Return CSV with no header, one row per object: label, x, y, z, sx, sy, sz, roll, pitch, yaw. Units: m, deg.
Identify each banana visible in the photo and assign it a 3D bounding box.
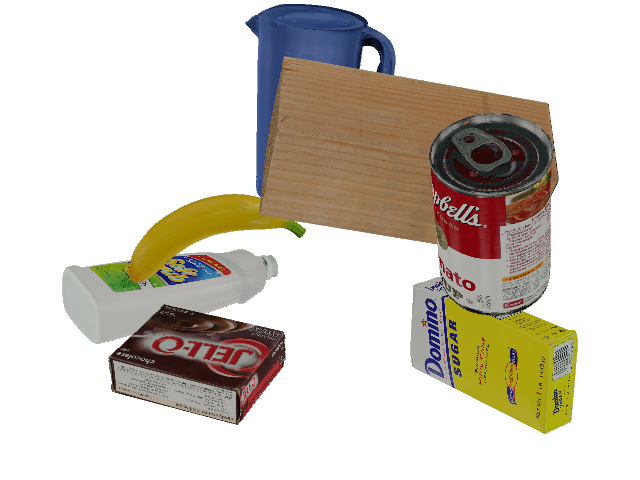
banana,-0.117,-0.006,1.059,0.198,0.069,0.037,-14,22,20

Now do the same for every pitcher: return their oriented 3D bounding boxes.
pitcher,-0.009,-0.163,1.321,0.144,0.243,0.149,-9,28,-29

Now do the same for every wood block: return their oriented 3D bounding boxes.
wood block,0.064,-0.063,0.810,0.206,0.091,0.090,9,-42,-6

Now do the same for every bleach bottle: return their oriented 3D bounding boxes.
bleach bottle,-0.167,0.051,1.255,0.250,0.068,0.103,-13,33,-33

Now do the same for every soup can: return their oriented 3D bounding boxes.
soup can,0.100,-0.014,0.620,0.068,0.068,0.102,0,-44,11

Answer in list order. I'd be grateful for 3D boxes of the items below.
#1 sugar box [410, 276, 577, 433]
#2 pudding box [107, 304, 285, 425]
sugar box,0.160,0.105,1.015,0.048,0.093,0.176,-16,24,-39
pudding box,-0.096,0.095,0.840,0.114,0.039,0.090,9,26,19
